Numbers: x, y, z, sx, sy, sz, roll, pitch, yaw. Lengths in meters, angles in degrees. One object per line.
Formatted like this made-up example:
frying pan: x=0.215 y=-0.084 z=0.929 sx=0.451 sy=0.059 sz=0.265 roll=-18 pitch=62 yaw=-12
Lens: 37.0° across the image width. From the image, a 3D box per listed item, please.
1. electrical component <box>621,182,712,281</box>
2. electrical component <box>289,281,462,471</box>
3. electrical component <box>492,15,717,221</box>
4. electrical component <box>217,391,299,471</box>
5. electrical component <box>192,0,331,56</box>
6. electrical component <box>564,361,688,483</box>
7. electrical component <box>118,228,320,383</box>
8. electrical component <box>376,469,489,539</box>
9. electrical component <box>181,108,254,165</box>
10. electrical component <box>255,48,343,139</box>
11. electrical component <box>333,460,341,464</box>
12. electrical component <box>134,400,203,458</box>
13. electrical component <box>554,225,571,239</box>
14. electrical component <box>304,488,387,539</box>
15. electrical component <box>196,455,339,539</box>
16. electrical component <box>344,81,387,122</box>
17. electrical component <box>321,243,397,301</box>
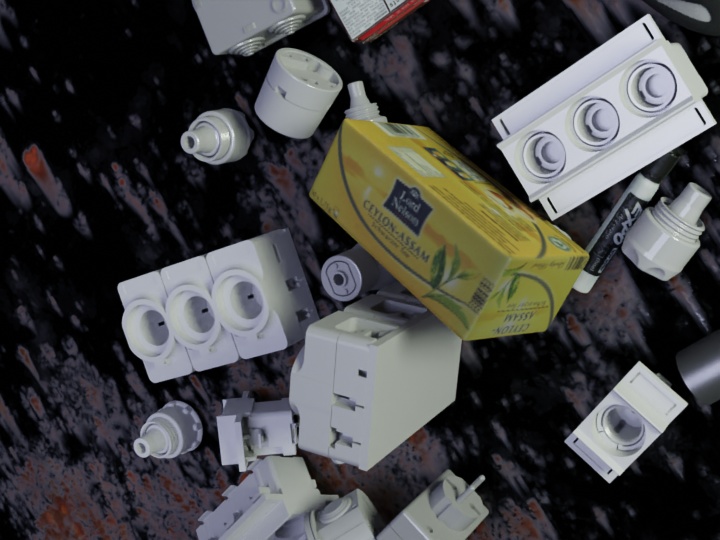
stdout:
electrical component: x=0.204 y=-0.028 z=0.703 sx=0.043 sy=0.043 sz=0.062 roll=39 pitch=117 yaw=15
electrical component: x=0.015 y=0.068 z=0.770 sx=0.062 sy=0.150 sz=0.089 roll=13 pitch=108 yaw=25
electrical component: x=0.159 y=-0.098 z=0.698 sx=0.121 sy=0.063 sz=0.078 roll=-32 pitch=86 yaw=31
electrical component: x=-0.082 y=0.130 z=0.886 sx=0.064 sy=0.081 sz=0.042 roll=-6 pitch=102 yaw=1
electrical component: x=-0.083 y=-0.217 z=0.811 sx=0.100 sy=0.048 sz=0.099 roll=-20 pitch=93 yaw=32
electrical component: x=0.184 y=0.100 z=0.735 sx=0.042 sy=0.064 sz=0.081 roll=44 pitch=119 yaw=14
electrical component: x=-0.120 y=0.031 z=0.887 sx=0.150 sy=0.062 sz=0.089 roll=-17 pitch=94 yaw=31
electrical component: x=0.067 y=0.181 z=0.809 sx=0.047 sy=0.083 sz=0.075 roll=46 pitch=119 yaw=12
electrical component: x=-0.116 y=-0.104 z=0.850 sx=0.043 sy=0.062 sz=0.043 roll=8 pitch=106 yaw=27
electrical component: x=-0.048 y=-0.132 z=0.811 sx=0.055 sy=0.055 sz=0.047 roll=40 pitch=122 yaw=15
electrical component: x=-0.015 y=0.123 z=0.869 sx=0.035 sy=0.035 sz=0.061 roll=-15 pitch=93 yaw=31
electrical component: x=-0.172 y=0.145 z=0.946 sx=0.048 sy=0.062 sz=0.048 roll=8 pitch=107 yaw=28
electrical component: x=0.123 y=-0.002 z=0.760 sx=0.035 sy=0.035 sz=0.061 roll=49 pitch=122 yaw=10
electrical component: x=-0.005 y=0.215 z=0.837 sx=0.051 sy=0.080 sz=0.080 roll=-32 pitch=86 yaw=5
electrical component: x=-0.086 y=0.214 z=0.910 sx=0.121 sy=0.079 sz=0.063 roll=-48 pitch=50 yaw=29
electrical component: x=0.003 y=-0.109 z=0.799 sx=0.035 sy=0.035 sz=0.061 roll=-12 pitch=94 yaw=31
electrical component: x=0.000 y=0.000 z=0.810 sx=0.044 sy=0.065 sz=0.044 roll=8 pitch=106 yaw=28
